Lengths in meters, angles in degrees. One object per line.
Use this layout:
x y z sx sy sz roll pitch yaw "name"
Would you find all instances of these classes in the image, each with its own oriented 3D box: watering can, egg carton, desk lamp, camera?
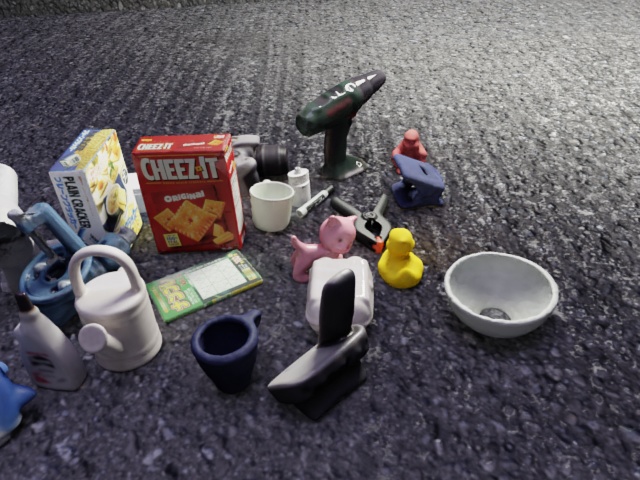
-0.297 0.094 0.824 0.101 0.194 0.172 -17 38 -17 "watering can"
0.033 0.087 0.912 0.107 0.069 0.150 -2 36 3 "egg carton"
-0.526 -0.008 0.968 0.118 0.214 0.202 -11 37 -10 "desk lamp"
-0.139 -0.174 1.259 0.137 0.101 0.143 -3 36 0 "camera"

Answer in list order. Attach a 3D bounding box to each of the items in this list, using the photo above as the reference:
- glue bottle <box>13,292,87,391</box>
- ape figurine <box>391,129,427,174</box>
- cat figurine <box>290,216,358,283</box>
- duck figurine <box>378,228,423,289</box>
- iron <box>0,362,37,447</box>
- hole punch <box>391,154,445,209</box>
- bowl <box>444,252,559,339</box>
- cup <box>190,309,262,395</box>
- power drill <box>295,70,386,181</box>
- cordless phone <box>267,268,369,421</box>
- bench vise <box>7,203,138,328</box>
-0.384 0.138 0.789 0.078 0.173 0.037 2 36 8 "glue bottle"
0.200 -0.201 1.275 0.077 0.092 0.076 10 38 19 "ape figurine"
0.009 0.004 0.987 0.128 0.118 0.067 -10 36 -9 "cat figurine"
0.138 0.024 0.975 0.077 0.086 0.104 -5 36 -2 "duck figurine"
-0.502 0.227 0.703 0.118 0.142 0.259 22 43 31 "iron"
0.201 -0.127 1.173 0.101 0.091 0.108 -7 36 -5 "hole punch"
0.271 0.095 0.875 0.167 0.075 0.167 -2 36 2 "bowl"
-0.119 0.159 0.804 0.091 0.095 0.118 19 42 28 "cup"
0.053 -0.245 1.248 0.230 0.209 0.075 -27 42 -29 "power drill"
-0.003 0.130 0.757 0.093 0.185 0.148 25 45 34 "cordless phone"
-0.403 0.015 0.919 0.121 0.220 0.208 11 39 20 "bench vise"
